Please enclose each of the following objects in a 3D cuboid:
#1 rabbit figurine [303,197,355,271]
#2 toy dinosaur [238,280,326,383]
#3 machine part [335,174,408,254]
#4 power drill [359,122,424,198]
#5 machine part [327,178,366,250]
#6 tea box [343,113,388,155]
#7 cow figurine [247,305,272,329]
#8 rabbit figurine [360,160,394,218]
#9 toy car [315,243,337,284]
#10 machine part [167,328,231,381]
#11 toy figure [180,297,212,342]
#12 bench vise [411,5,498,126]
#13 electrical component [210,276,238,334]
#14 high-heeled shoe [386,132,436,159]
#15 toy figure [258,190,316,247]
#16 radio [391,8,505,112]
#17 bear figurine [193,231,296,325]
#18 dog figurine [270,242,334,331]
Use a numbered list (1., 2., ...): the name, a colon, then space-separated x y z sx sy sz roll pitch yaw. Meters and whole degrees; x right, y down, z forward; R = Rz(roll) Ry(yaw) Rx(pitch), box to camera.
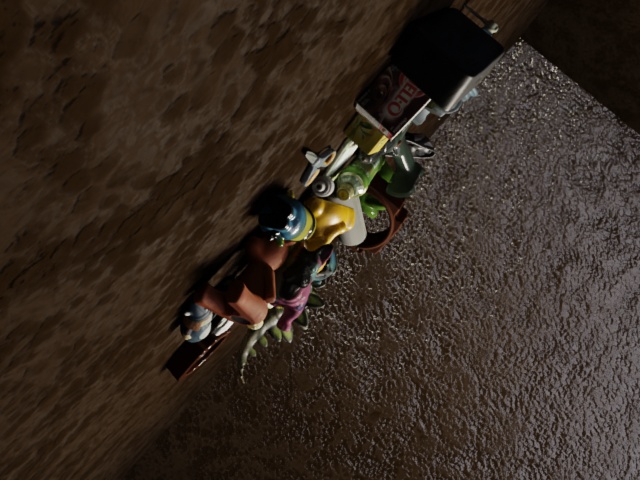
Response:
1. rabbit figurine: -0.002 -0.004 1.180 0.162 0.122 0.173 -26 133 -80
2. toy dinosaur: -0.105 0.169 1.475 0.471 0.199 0.105 -48 173 -27
3. machine part: 0.117 -0.074 1.450 0.201 0.201 0.087 -52 -177 38
4. power drill: 0.165 -0.193 1.222 0.232 0.086 0.207 -59 138 -29
5. machine part: 0.067 -0.069 1.350 0.079 0.079 0.242 -46 140 -26
6. tea box: 0.129 -0.246 1.005 0.169 0.068 0.098 -51 174 23
7. cow figurine: -0.158 0.145 1.279 0.098 0.068 0.167 -25 128 -65
8. rabbit figurine: 0.133 -0.142 1.552 0.170 0.159 0.121 -27 173 -34
9. toy car: -0.044 0.057 1.291 0.102 0.162 0.109 111 -24 -50
10. machine part: -0.306 0.274 1.356 0.179 0.056 0.179 -47 175 -6
11. toy figure: -0.232 0.148 1.018 0.154 0.058 0.064 122 -28 -56
12. bench vise: 0.266 -0.340 1.098 0.240 0.129 0.224 -52 -171 12
13. electrical component: -0.204 0.135 1.137 0.115 0.058 0.134 -51 176 0
14. high-heeled shoe: 0.214 -0.231 1.427 0.249 0.145 0.086 -46 174 -45
15. toy figure: -0.056 -0.033 0.919 0.082 0.089 0.180 -41 178 2
16. radio: 0.219 -0.311 0.904 0.229 0.131 0.073 -43 173 -49
17. bear figurine: -0.124 0.050 0.975 0.131 0.120 0.196 43 56 -46
18. dog figurine: -0.056 0.071 1.113 0.219 0.108 0.191 -59 -174 23
